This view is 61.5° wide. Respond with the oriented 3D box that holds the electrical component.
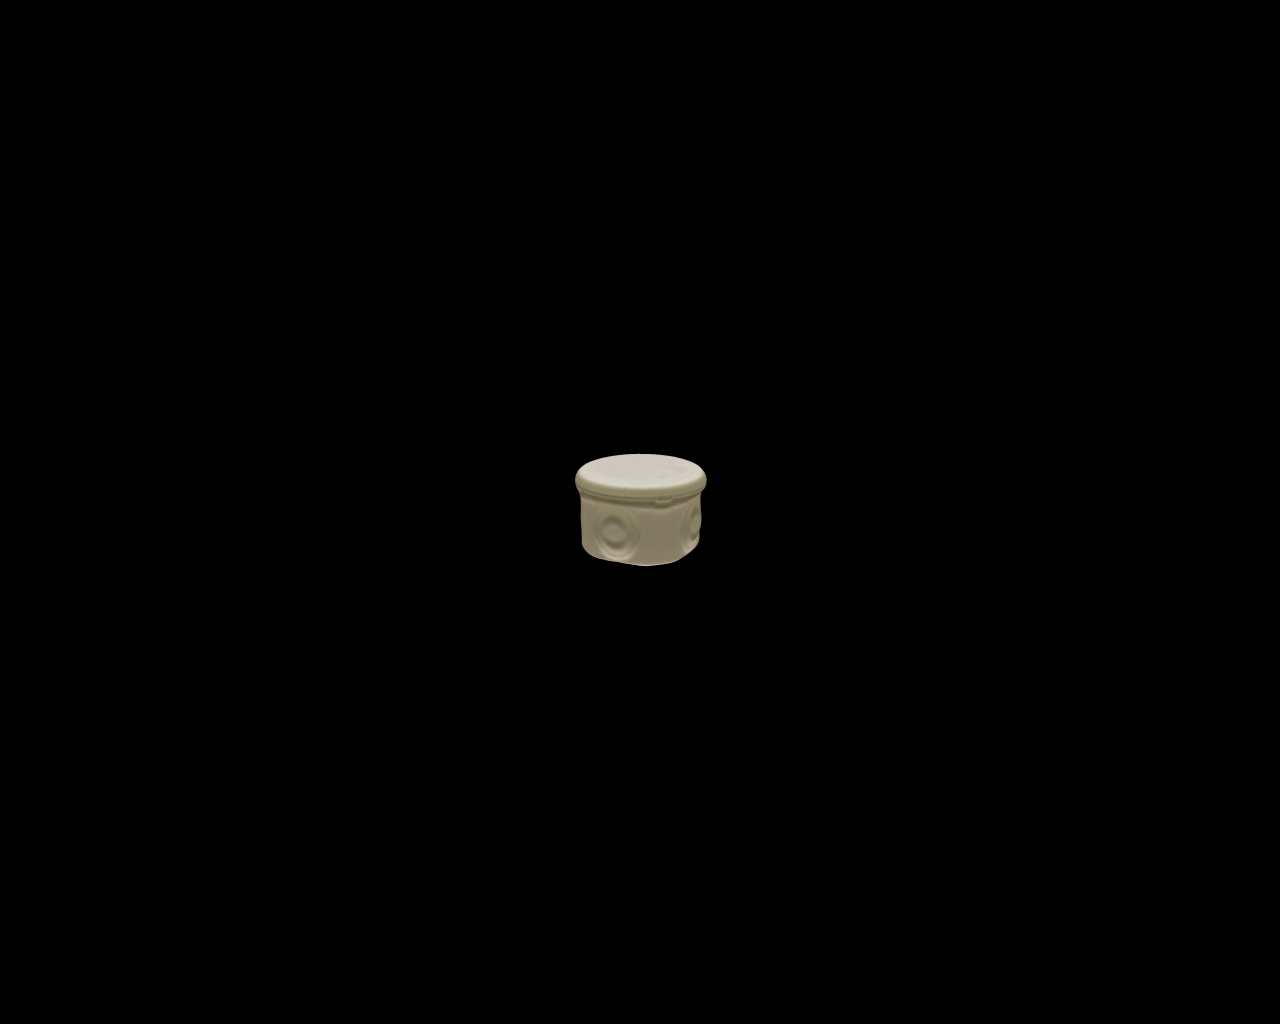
[{"bbox_3d":[0.001,-0.003,0.650,0.080,0.051,0.080,0,18,0],"label":"electrical component"}]
